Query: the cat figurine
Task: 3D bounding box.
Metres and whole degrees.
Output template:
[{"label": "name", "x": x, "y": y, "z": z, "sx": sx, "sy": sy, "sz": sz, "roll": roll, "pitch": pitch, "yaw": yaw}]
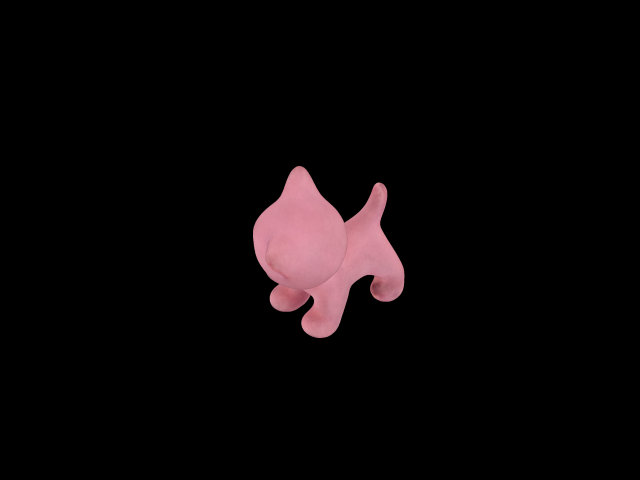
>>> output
[{"label": "cat figurine", "x": 0.004, "y": 0.001, "z": 0.400, "sx": 0.128, "sy": 0.118, "sz": 0.067, "roll": -27, "pitch": 43, "yaw": -33}]
